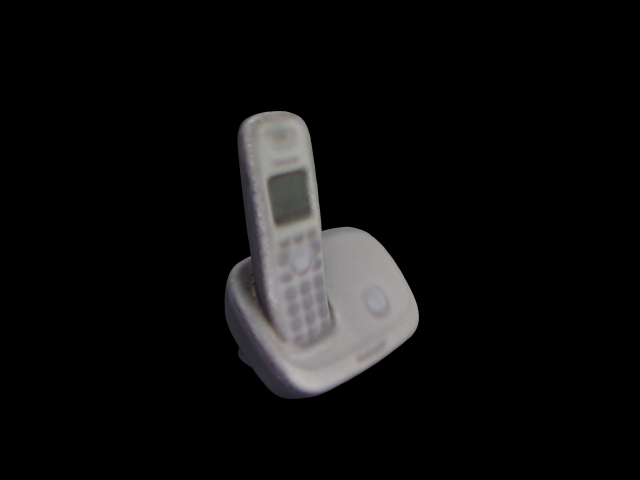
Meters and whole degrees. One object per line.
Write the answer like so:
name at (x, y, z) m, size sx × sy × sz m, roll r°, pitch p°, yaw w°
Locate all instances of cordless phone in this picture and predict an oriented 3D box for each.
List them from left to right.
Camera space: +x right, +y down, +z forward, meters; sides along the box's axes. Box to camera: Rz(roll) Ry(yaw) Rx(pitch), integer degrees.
cordless phone at (0.004, 0.001, 0.400) m, size 0.093 × 0.185 × 0.148 m, roll 17°, pitch 27°, yaw 38°
